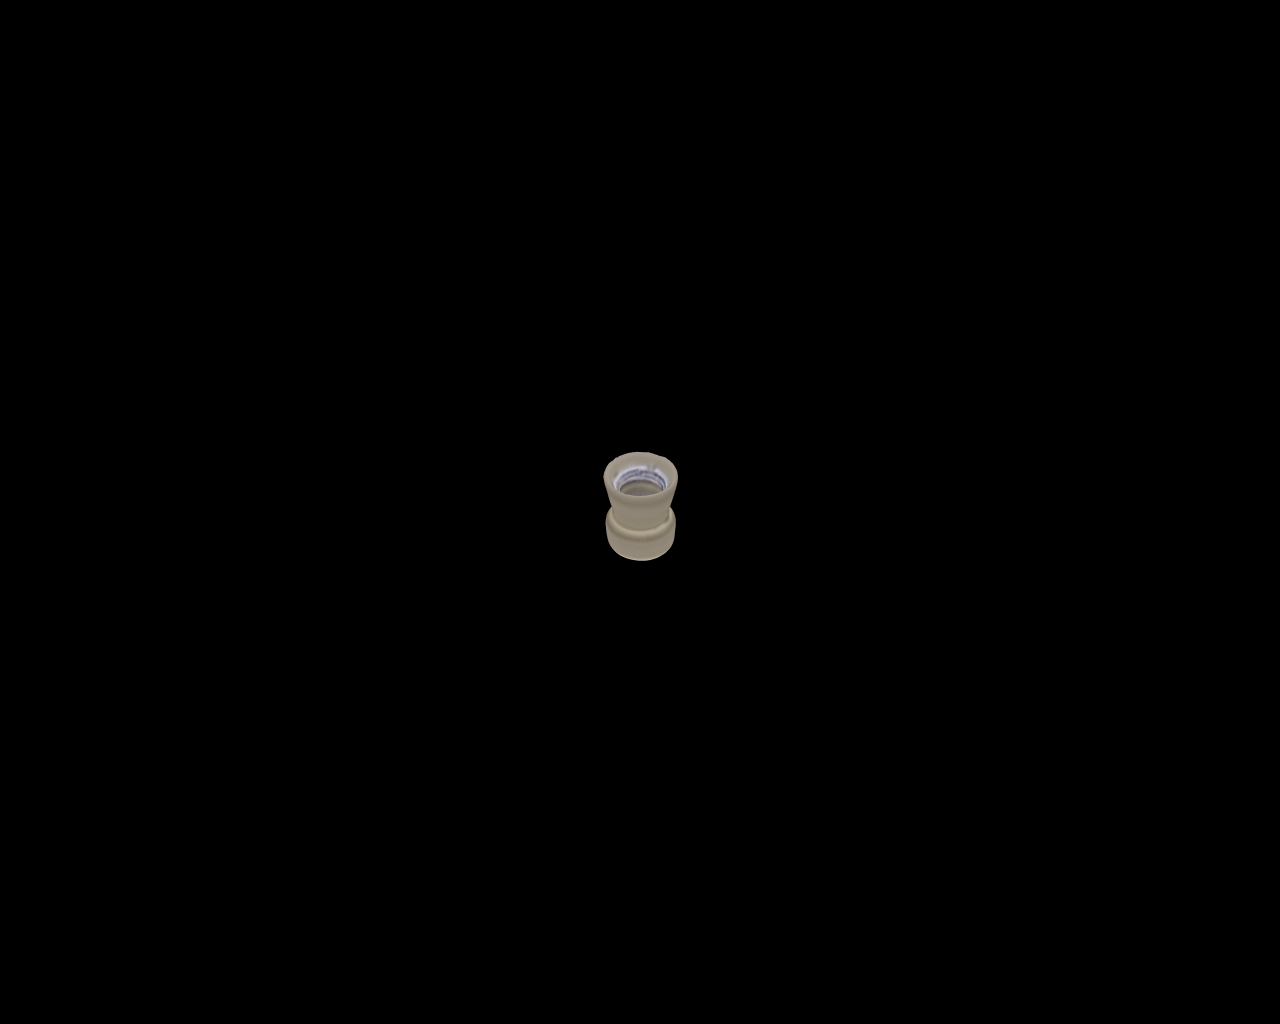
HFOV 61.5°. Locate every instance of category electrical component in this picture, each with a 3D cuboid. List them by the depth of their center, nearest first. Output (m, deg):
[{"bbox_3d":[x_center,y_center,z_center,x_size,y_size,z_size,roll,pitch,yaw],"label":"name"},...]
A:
[{"bbox_3d":[0.001,-0.003,0.650,0.045,0.055,0.045,0,42,0],"label":"electrical component"}]
